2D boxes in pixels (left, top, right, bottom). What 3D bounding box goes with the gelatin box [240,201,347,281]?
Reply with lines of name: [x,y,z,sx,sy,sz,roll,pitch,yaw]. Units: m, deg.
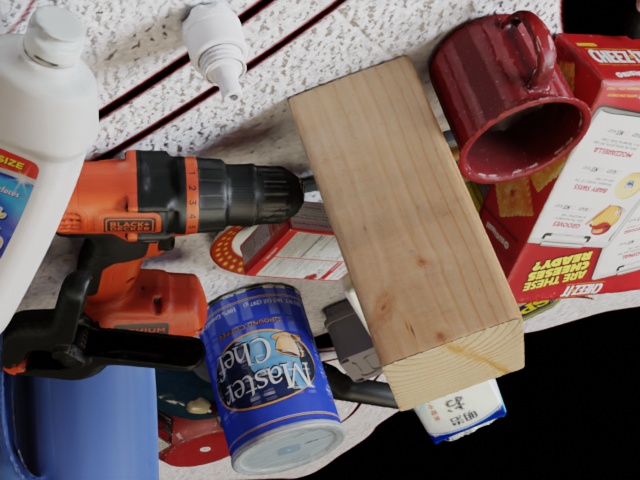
gelatin box: [-0.005,0.001,0.811,0.089,0.030,0.073,5,149,-32]

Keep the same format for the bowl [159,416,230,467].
bowl: [-0.124,0.196,1.124,0.162,0.055,0.162,-14,151,-8]

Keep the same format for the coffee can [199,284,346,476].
coffee can: [-0.046,0.125,0.952,0.102,0.140,0.103,-14,152,-8]

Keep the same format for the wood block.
wood block: [0.056,-0.007,0.710,0.090,0.206,0.091,-20,151,1]

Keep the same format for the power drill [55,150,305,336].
power drill: [-0.112,0.005,0.771,0.184,0.057,0.188,1,146,-10]

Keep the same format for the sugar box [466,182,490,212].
sugar box: [0.196,-0.019,0.943,0.176,0.048,0.093,-5,149,-21]

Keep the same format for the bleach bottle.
bleach bottle: [-0.199,-0.039,0.637,0.102,0.068,0.251,34,129,-1]

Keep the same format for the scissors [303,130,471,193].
scissors: [0.046,-0.046,0.836,0.202,0.016,0.096,-18,158,10]

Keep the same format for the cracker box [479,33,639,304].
cracker box: [0.222,-0.053,0.824,0.164,0.072,0.214,-4,134,-25]

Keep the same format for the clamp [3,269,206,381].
clamp: [-0.167,0.076,0.777,0.120,0.039,0.172,37,144,-25]

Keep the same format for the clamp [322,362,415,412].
clamp: [-0.007,0.154,1.116,0.209,0.036,0.165,22,155,-38]

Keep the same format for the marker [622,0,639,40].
marker: [0.228,-0.177,0.709,0.020,0.020,0.121,-11,151,-14]

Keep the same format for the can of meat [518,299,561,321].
can of meat: [0.173,0.043,1.031,0.102,0.057,0.083,-28,149,17]

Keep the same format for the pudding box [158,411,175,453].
pudding box: [-0.214,0.191,1.051,0.114,0.039,0.090,-34,124,24]

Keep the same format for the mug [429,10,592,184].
mug: [0.125,-0.103,0.711,0.093,0.081,0.117,-11,151,-14]

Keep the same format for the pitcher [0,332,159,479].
pitcher: [-0.198,0.188,0.866,0.149,0.243,0.145,1,145,-18]
